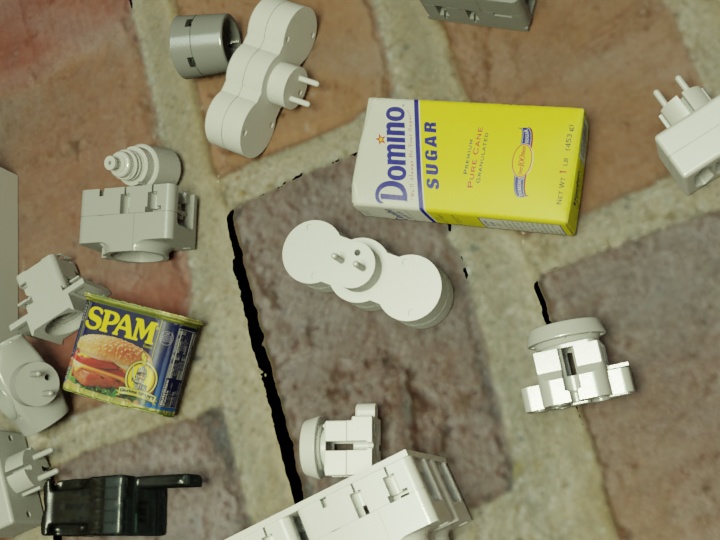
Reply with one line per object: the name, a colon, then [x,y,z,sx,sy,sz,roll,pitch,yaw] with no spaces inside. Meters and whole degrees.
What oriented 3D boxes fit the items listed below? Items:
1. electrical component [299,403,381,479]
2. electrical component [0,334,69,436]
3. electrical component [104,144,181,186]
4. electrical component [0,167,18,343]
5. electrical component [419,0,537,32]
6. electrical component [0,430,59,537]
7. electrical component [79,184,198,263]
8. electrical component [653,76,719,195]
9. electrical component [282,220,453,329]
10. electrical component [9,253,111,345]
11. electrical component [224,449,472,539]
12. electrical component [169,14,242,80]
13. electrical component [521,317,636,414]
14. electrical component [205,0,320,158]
electrical component: [-0.015,0.136,0.826,0.055,0.048,0.066,-3,77,11]
electrical component: [-0.276,0.096,0.899,0.079,0.044,0.077,-11,111,55]
electrical component: [-0.189,-0.088,0.926,0.040,0.078,0.040,0,90,29]
electrical component: [-0.360,-0.006,0.948,0.060,0.105,0.186,-10,74,17]
electrical component: [0.108,-0.279,0.870,0.089,0.062,0.150,13,82,22]
electrical component: [-0.289,0.175,0.913,0.076,0.047,0.083,-25,71,12]
electrical component: [-0.190,-0.038,0.925,0.089,0.050,0.055,-3,78,19]
electrical component: [0.246,-0.108,0.788,0.066,0.047,0.076,-33,69,10]
electrical component: [0.000,0.000,0.836,0.138,0.074,0.052,20,85,23]
electrical component: [-0.267,0.024,0.943,0.081,0.042,0.063,-31,68,10]
electrical component: [-0.021,0.201,0.779,0.186,0.105,0.060,-29,70,11]
electrical component: [-0.134,-0.197,0.942,0.047,0.055,0.055,-3,76,15]
electrical component: [0.153,0.068,0.775,0.078,0.058,0.057,-14,76,16]
electrical component: [-0.069,-0.159,0.910,0.074,0.052,0.138,22,85,23]
